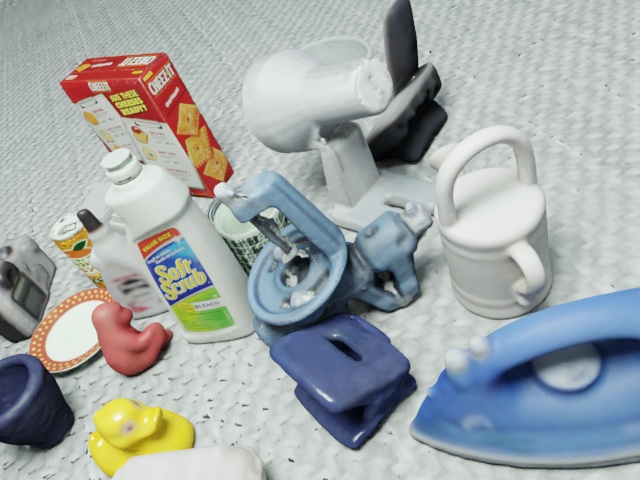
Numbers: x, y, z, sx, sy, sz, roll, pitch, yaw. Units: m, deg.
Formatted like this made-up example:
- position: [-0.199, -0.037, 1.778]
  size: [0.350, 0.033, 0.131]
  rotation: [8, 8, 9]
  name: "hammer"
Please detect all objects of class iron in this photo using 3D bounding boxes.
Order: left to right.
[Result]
- position: [0.182, 0.096, 0.442]
  size: [0.258, 0.142, 0.118]
  rotation: [-16, 43, 10]
  name: "iron"

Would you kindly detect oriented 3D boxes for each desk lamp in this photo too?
- position: [0.029, -0.120, 0.671]
  size: [0.202, 0.214, 0.118]
  rotation: [19, 58, 37]
  name: "desk lamp"

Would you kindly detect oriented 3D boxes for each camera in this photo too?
- position: [-0.463, 0.070, 0.793]
  size: [0.136, 0.101, 0.143]
  rotation: [-17, 43, 8]
  name: "camera"

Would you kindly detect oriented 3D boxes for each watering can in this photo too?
- position: [0.153, -0.025, 0.536]
  size: [0.101, 0.194, 0.172]
  rotation: [-40, 45, -15]
  name: "watering can"

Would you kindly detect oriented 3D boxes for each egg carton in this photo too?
- position: [-0.118, 0.238, 0.494]
  size: [0.150, 0.070, 0.107]
  rotation: [-13, 44, 13]
  name: "egg carton"

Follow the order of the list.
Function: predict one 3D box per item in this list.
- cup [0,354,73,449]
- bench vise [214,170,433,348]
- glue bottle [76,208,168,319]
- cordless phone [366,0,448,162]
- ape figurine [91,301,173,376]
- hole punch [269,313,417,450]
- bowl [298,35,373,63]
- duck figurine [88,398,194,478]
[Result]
- position: [-0.327, 0.183, 0.624]
  size: [0.117, 0.095, 0.092]
  rotation: [4, 50, 28]
  name: "cup"
- position: [-0.001, -0.004, 0.566]
  size: [0.207, 0.220, 0.121]
  rotation: [-37, 44, -13]
  name: "bench vise"
- position: [-0.233, 0.026, 0.677]
  size: [0.078, 0.173, 0.037]
  rotation: [-20, 43, 5]
  name: "glue bottle"
- position: [0.094, -0.207, 0.748]
  size: [0.093, 0.185, 0.148]
  rotation: [9, 53, 32]
  name: "cordless phone"
- position: [-0.225, 0.105, 0.656]
  size: [0.077, 0.092, 0.076]
  rotation: [17, 57, 36]
  name: "ape figurine"
- position: [0.021, 0.116, 0.534]
  size: [0.101, 0.091, 0.108]
  rotation: [-42, 45, -17]
  name: "hole punch"
- position: [0.011, -0.249, 0.910]
  size: [0.167, 0.075, 0.167]
  rotation: [-13, 44, 13]
  name: "bowl"
- position: [-0.188, 0.188, 0.562]
  size: [0.104, 0.086, 0.077]
  rotation: [-12, 44, 14]
  name: "duck figurine"
